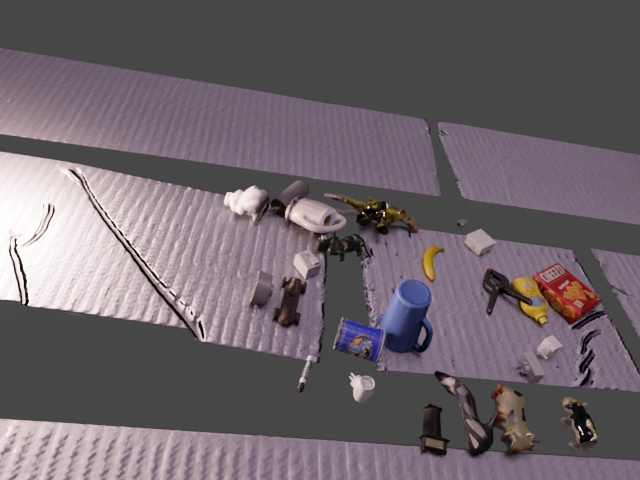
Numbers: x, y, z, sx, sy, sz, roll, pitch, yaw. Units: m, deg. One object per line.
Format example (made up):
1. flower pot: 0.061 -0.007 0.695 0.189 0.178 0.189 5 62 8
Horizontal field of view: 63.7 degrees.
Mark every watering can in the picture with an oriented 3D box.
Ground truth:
1. watering can: 0.006 -0.101 1.998 0.225 0.102 0.352 22 23 18

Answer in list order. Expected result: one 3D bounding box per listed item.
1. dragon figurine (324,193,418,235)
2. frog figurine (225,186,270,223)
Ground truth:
1. dragon figurine: 0.218 -0.126 2.078 0.410 0.121 0.245 25 14 0
2. frog figurine: -0.277 -0.153 1.959 0.159 0.120 0.140 31 62 0
